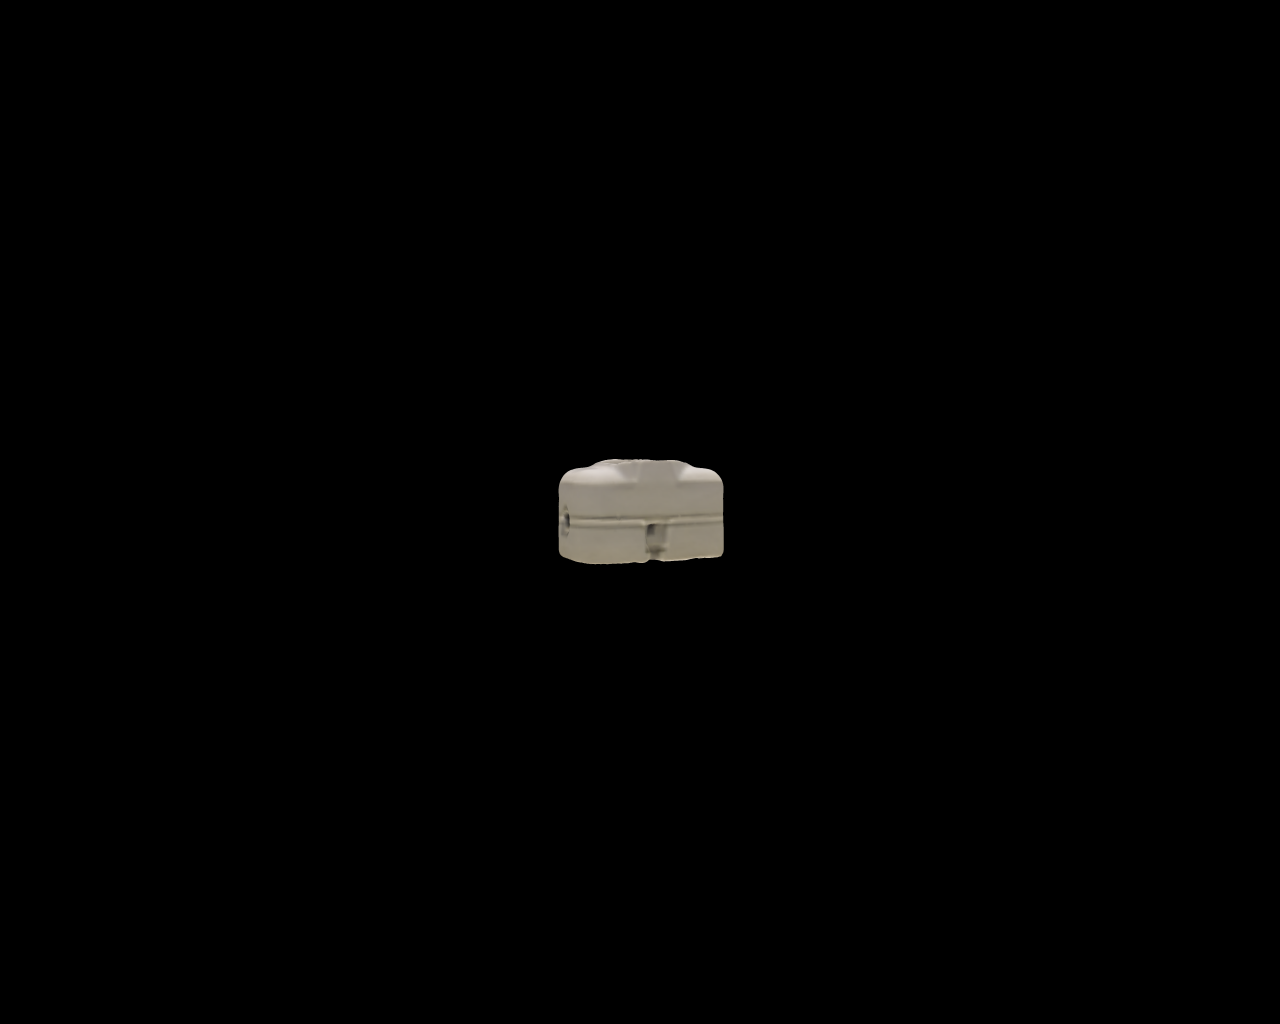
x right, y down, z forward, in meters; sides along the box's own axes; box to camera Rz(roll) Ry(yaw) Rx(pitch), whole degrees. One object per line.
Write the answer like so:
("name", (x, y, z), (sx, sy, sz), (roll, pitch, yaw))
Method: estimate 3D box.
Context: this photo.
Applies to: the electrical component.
("electrical component", (0.001, -0.003, 0.650), (0.095, 0.059, 0.053), (-1, 4, -20))
